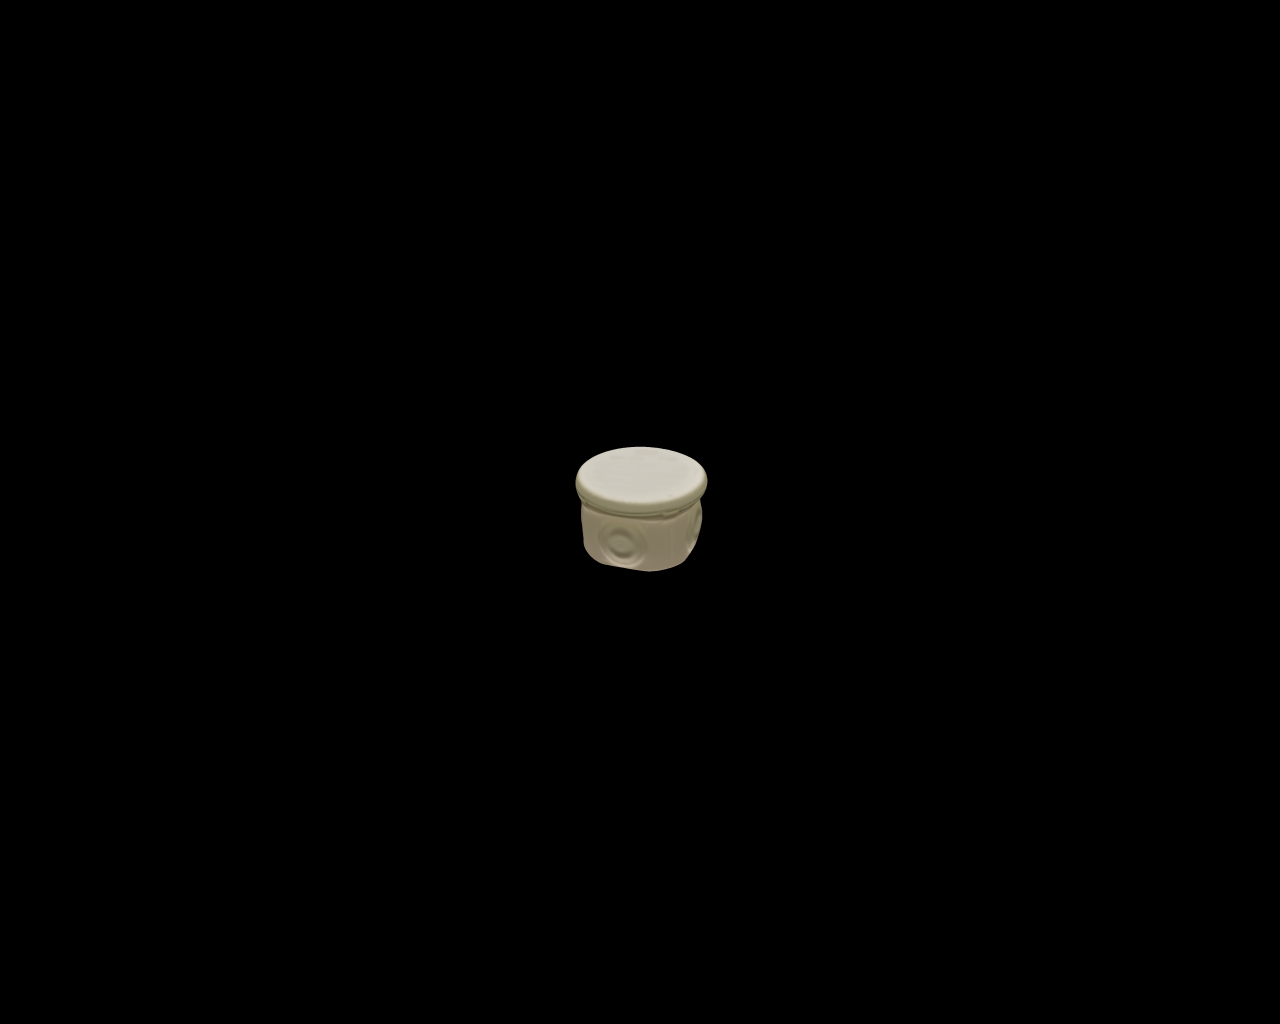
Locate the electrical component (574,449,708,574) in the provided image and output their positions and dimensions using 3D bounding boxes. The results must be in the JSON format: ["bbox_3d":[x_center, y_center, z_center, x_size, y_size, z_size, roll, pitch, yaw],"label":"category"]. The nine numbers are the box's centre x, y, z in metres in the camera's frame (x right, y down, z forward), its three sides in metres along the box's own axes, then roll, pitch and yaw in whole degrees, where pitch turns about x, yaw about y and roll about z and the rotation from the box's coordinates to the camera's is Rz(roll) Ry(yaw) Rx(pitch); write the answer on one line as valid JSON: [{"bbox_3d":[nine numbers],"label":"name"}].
[{"bbox_3d":[0.001,-0.003,0.650,0.080,0.050,0.080,0,29,0],"label":"electrical component"}]
